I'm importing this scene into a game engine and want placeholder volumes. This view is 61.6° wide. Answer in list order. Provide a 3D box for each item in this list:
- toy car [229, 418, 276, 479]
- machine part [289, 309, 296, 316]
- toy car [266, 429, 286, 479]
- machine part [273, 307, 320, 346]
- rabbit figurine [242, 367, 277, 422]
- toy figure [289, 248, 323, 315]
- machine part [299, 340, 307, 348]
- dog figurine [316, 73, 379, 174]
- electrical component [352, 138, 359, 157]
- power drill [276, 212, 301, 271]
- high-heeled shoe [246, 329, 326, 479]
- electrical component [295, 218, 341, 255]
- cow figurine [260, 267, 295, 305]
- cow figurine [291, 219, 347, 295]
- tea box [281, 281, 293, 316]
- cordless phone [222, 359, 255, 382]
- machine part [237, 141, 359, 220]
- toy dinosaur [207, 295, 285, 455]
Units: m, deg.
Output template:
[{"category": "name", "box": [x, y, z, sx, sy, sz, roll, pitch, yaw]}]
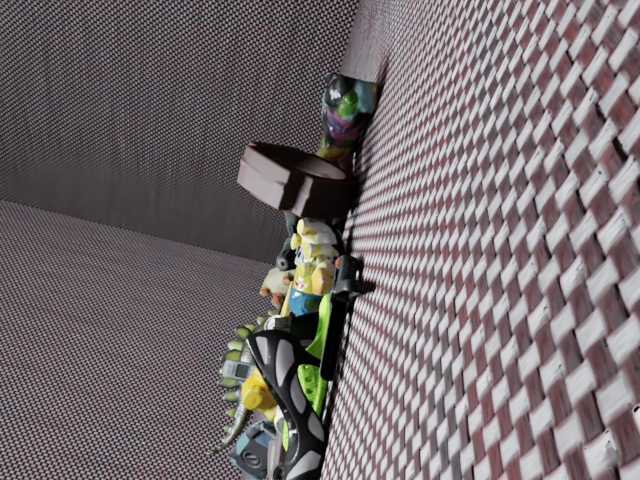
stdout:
[{"category": "toy car", "box": [-0.134, 0.471, 1.255, 0.161, 0.109, 0.103, -64, -8, 28]}, {"category": "machine part", "box": [-0.034, 0.153, 1.249, 0.179, 0.056, 0.179, -166, 89, -84]}, {"category": "toy car", "box": [-0.072, 0.391, 1.050, 0.089, 0.053, 0.202, 119, 166, -59]}, {"category": "machine part", "box": [-0.032, 0.159, 0.984, 0.138, 0.039, 0.084, 13, -83, -55]}, {"category": "rabbit figurine", "box": [-0.096, 0.317, 1.270, 0.173, 0.122, 0.162, -56, 11, 8]}, {"category": "toy figure", "box": [-0.015, 0.089, 1.063, 0.089, 0.082, 0.180, -16, -63, -60]}, {"category": "machine part", "box": [-0.070, 0.235, 1.117, 0.243, 0.079, 0.079, 156, 128, -70]}, {"category": "dog figurine", "box": [0.048, -0.233, 1.135, 0.192, 0.108, 0.219, -100, 19, -71]}, {"category": "electrical component", "box": [0.075, -0.224, 1.254, 0.063, 0.021, 0.094, 131, 153, -79]}, {"category": "power drill", "box": [-0.064, -0.036, 1.241, 0.207, 0.086, 0.232, 69, -161, 6]}, {"category": "high-heeled shoe", "box": [-0.063, 0.256, 0.771, 0.086, 0.145, 0.248, 116, 169, -70]}, {"category": "electrical component", "box": [-0.002, -0.003, 1.147, 0.115, 0.058, 0.134, -11, -62, -74]}, {"category": "cow figurine", "box": [-0.073, 0.085, 1.476, 0.195, 0.085, 0.127, -32, 34, 37]}, {"category": "cow figurine", "box": [0.012, 0.035, 0.951, 0.167, 0.098, 0.068, -110, 34, -46]}, {"category": "tea box", "box": [-0.066, 0.195, 1.425, 0.169, 0.068, 0.098, 112, 171, -51]}, {"category": "cordless phone", "box": [-0.153, 0.314, 1.396, 0.088, 0.184, 0.146, 103, 178, -65]}, {"category": "machine part", "box": [-0.044, -0.115, 1.053, 0.201, 0.202, 0.087, -2, -63, -48]}, {"category": "toy dinosaur", "box": [-0.178, 0.358, 1.480, 0.105, 0.199, 0.471, 106, 177, -62]}]
